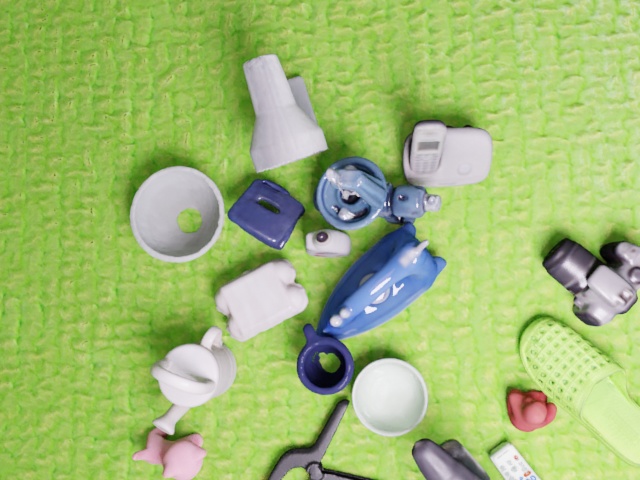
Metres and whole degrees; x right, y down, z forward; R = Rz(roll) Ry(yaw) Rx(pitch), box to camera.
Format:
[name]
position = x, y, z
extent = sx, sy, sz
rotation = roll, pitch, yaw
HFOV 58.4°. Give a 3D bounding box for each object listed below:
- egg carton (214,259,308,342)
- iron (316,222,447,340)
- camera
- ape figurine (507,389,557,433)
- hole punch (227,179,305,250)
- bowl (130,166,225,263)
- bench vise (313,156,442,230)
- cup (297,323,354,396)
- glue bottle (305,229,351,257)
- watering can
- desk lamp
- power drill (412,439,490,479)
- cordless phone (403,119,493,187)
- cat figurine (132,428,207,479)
[egg carton]
position = -0.101, 0.100, 0.979
extent = 0.150, 0.069, 0.107
rotation = -28, 81, 2
[iron]
position = 0.083, 0.084, 0.926
extent = 0.258, 0.141, 0.118
rotation = -42, 81, 0
[camera]
position = 0.441, 0.048, 0.916
extent = 0.136, 0.101, 0.143
rotation = 41, 89, 9
[ape figurine]
position = 0.334, 0.270, 0.905
extent = 0.077, 0.092, 0.076
rotation = 38, 88, 9
[hole punch]
position = -0.092, -0.049, 0.984
extent = 0.108, 0.091, 0.101
rotation = 30, 87, 8
[bowl]
position = -0.240, -0.041, 1.006
extent = 0.167, 0.075, 0.167
rotation = -1, 83, 6
[bench vise]
position = 0.084, -0.085, 0.906
extent = 0.207, 0.220, 0.121
rotation = -11, 82, 4
[cup]
position = 0.006, 0.192, 0.945
extent = 0.091, 0.095, 0.118
rotation = -27, 81, 2
[glue bottle]
position = 0.009, 0.003, 0.927
extent = 0.078, 0.173, 0.037
rotation = -4, 83, 6
[watering can]
position = -0.206, 0.222, 0.912
extent = 0.101, 0.194, 0.173
rotation = 3, 84, 6
[desk lamp]
position = -0.064, -0.198, 0.937
extent = 0.118, 0.213, 0.203
rotation = -18, 82, 4
[power drill]
position = 0.213, 0.370, 0.846
extent = 0.075, 0.208, 0.229
rotation = -43, 81, 0
[cordless phone]
position = 0.208, -0.148, 0.919
extent = 0.147, 0.185, 0.094
rotation = -5, 83, 5
[cat figurine]
position = -0.242, 0.357, 0.939
extent = 0.127, 0.118, 0.067
rotation = 5, 84, 6
